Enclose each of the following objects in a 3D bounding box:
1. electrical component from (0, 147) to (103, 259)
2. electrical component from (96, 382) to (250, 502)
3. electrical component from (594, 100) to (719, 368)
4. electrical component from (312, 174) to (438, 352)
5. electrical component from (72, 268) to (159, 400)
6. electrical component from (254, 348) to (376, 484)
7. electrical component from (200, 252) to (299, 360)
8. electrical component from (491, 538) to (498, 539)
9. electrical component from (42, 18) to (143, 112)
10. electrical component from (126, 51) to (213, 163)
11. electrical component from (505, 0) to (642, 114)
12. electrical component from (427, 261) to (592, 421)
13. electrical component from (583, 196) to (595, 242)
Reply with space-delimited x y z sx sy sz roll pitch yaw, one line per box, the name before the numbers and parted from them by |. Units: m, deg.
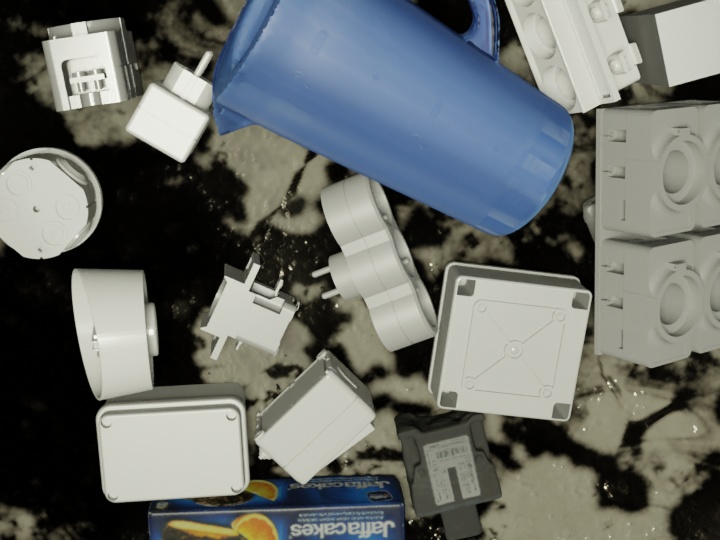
electrical component | -0.234 -0.049 0.797 0.080 0.051 0.080 -1 102 -4
electrical component | -0.144 0.134 0.839 0.113 0.057 0.078 -3 102 -3
electrical component | 0.236 -0.030 0.805 0.105 0.060 0.186 -10 105 -33
electrical component | 0.000 0.000 0.823 0.074 0.052 0.138 -21 103 14
electrical component | -0.184 0.046 0.800 0.064 0.099 0.099 -5 102 -9
electrical component | -0.038 0.121 0.841 0.096 0.061 0.061 -44 101 6
electrical component | -0.085 0.032 0.829 0.064 0.042 0.081 24 100 -11
electrical component | 0.099 0.267 0.875 0.066 0.076 0.047 -27 103 2
electrical component | -0.188 -0.146 0.759 0.050 0.089 0.055 -9 103 -2
electrical component | -0.127 -0.125 0.780 0.047 0.065 0.076 30 98 -10
electrical component | 0.154 -0.182 0.787 0.063 0.079 0.121 -29 104 -20
electrical component | 0.115 0.055 0.840 0.109 0.056 0.108 7 102 -5
electrical component | 0.198 -0.029 0.839 0.035 0.035 0.061 -25 105 2
